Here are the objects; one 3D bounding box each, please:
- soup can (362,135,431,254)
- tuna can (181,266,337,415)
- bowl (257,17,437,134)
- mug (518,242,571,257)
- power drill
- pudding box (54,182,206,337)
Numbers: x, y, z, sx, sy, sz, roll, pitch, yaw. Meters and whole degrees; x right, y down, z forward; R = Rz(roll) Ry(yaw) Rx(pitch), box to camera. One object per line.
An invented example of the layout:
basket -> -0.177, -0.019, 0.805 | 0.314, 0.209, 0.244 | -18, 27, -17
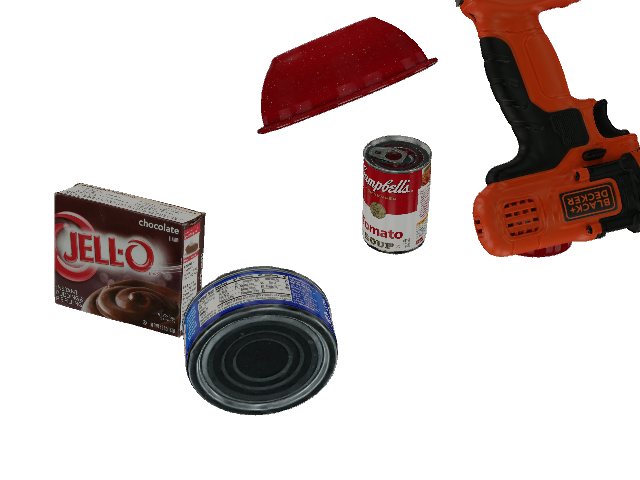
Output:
soup can -> 0.076, -0.046, 1.079 | 0.068, 0.102, 0.068 | 0, 37, 0
tuna can -> -0.033, 0.058, 0.594 | 0.086, 0.086, 0.034 | 0, 38, -11
bowl -> 0.012, -0.143, 0.886 | 0.162, 0.055, 0.162 | -22, 9, 3
mug -> 0.254, -0.036, 1.218 | 0.117, 0.081, 0.093 | -21, 27, -34
power drill -> 0.172, -0.095, 0.676 | 0.184, 0.187, 0.057 | -14, -1, -4
pudding box -> -0.143, 0.013, 0.791 | 0.114, 0.090, 0.039 | 12, 23, 18
